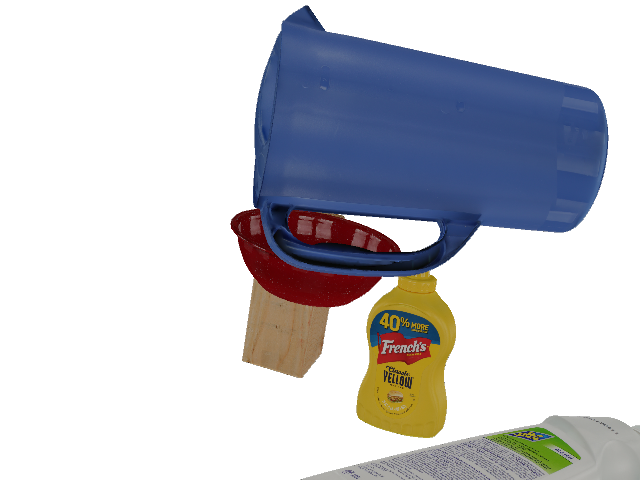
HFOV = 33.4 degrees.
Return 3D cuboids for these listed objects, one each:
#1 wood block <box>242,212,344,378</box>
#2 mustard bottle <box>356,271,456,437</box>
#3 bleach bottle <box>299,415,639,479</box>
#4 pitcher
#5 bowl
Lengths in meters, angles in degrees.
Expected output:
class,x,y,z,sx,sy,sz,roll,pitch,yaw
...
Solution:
class,x,y,z,sx,sy,sz,roll,pitch,yaw
wood block,-0.037,0.064,1.425,0.090,0.206,0.090,15,21,13
mustard bottle,0.096,0.111,1.150,0.096,0.192,0.058,12,14,24
bleach bottle,0.112,0.150,0.616,0.250,0.068,0.103,-9,20,-30
pitcher,0.072,-0.063,0.764,0.242,0.149,0.145,8,33,-7
bowl,-0.009,0.020,0.998,0.162,0.055,0.162,10,17,-3
